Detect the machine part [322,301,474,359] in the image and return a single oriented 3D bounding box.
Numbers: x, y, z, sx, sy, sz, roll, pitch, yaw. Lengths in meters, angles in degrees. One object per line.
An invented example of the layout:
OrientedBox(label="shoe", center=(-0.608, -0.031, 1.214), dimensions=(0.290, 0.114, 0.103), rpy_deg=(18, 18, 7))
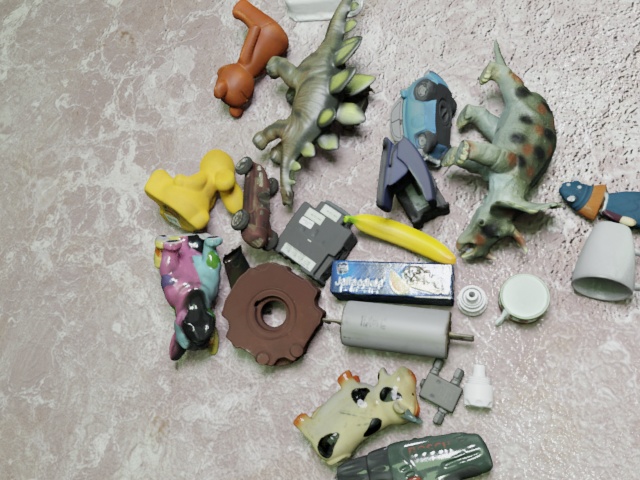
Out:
OrientedBox(label="machine part", center=(0.122, 0.142, 0.863), dimensions=(0.243, 0.079, 0.079), rpy_deg=(5, 75, 17))

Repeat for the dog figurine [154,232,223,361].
OrientedBox(label="dog figurine", center=(-0.236, 0.100, 0.968), dimensions=(0.108, 0.192, 0.219), rpy_deg=(-3, 95, -27))

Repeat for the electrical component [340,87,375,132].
OrientedBox(label="electrical component", center=(0.061, -0.260, 1.028), dimensions=(0.078, 0.045, 0.102), rpy_deg=(27, 82, 21))

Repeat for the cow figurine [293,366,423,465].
OrientedBox(label="cow figurine", center=(0.071, 0.269, 0.835), dimensions=(0.195, 0.085, 0.127), rpy_deg=(-41, 61, -2))

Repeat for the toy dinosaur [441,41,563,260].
OrientedBox(label="toy dinosaur", center=(0.322, -0.163, 0.887), dimensions=(0.192, 0.131, 0.405), rpy_deg=(26, 70, -3))

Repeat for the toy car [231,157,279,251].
OrientedBox(label="toy car", center=(-0.111, -0.071, 0.966), dimensions=(0.053, 0.089, 0.202), rpy_deg=(-30, 42, 29))

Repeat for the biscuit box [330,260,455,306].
OrientedBox(label="biscuit box", center=(0.120, 0.071, 0.895), dimensions=(0.203, 0.062, 0.059), rpy_deg=(1, 73, 16))

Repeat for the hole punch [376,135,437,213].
OrientedBox(label="hole punch", center=(0.142, -0.103, 0.860), dimensions=(0.092, 0.142, 0.115), rpy_deg=(3, 88, 18))

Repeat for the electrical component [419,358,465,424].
OrientedBox(label="electrical component", center=(0.187, 0.238, 0.844), dimensions=(0.063, 0.021, 0.094), rpy_deg=(23, 81, 22))

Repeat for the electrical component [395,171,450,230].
OrientedBox(label="electrical component", center=(0.168, -0.085, 0.939), dimensions=(0.075, 0.047, 0.119), rpy_deg=(-31, 67, 5))

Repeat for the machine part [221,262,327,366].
OrientedBox(label="machine part", center=(-0.080, 0.125, 0.920), dimensions=(0.179, 0.056, 0.179), rpy_deg=(-1, 82, 6))

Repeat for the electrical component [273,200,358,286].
OrientedBox(label="electrical component", center=(-0.002, -0.003, 0.958), dimensions=(0.115, 0.058, 0.134), rpy_deg=(36, 85, 21))

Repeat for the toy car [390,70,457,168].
OrientedBox(label="toy car", center=(0.178, -0.209, 0.956), dimensions=(0.103, 0.109, 0.161), rpy_deg=(0, 84, 40))

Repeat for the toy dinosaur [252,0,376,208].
OrientedBox(label="toy dinosaur", center=(0.000, -0.287, 0.997), dimensions=(0.199, 0.105, 0.471), rpy_deg=(6, 80, 34))

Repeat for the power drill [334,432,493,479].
OrientedBox(label="power drill", center=(0.151, 0.385, 0.762), dimensions=(0.232, 0.085, 0.207), rpy_deg=(-21, 43, 3))

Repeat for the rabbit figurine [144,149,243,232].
OrientedBox(label="rabbit figurine", center=(-0.222, -0.107, 1.025), dimensions=(0.163, 0.121, 0.173), rpy_deg=(17, 57, 31))

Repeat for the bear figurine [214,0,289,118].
OrientedBox(label="bear figurine", center=(-0.156, -0.360, 1.088), dimensions=(0.132, 0.120, 0.196), rpy_deg=(41, 93, 27))

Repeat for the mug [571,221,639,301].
OrientedBox(label="mug", center=(0.443, 0.029, 0.806), dimensions=(0.110, 0.080, 0.107), rpy_deg=(10, 67, 23))

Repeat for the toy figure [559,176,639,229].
OrientedBox(label="toy figure", center=(0.453, -0.055, 0.841), dimensions=(0.155, 0.064, 0.057), rpy_deg=(18, 117, 25))

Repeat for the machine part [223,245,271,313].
OrientedBox(label="machine part", center=(-0.142, 0.080, 0.983), dimensions=(0.084, 0.039, 0.139), rpy_deg=(-26, 69, 12))
